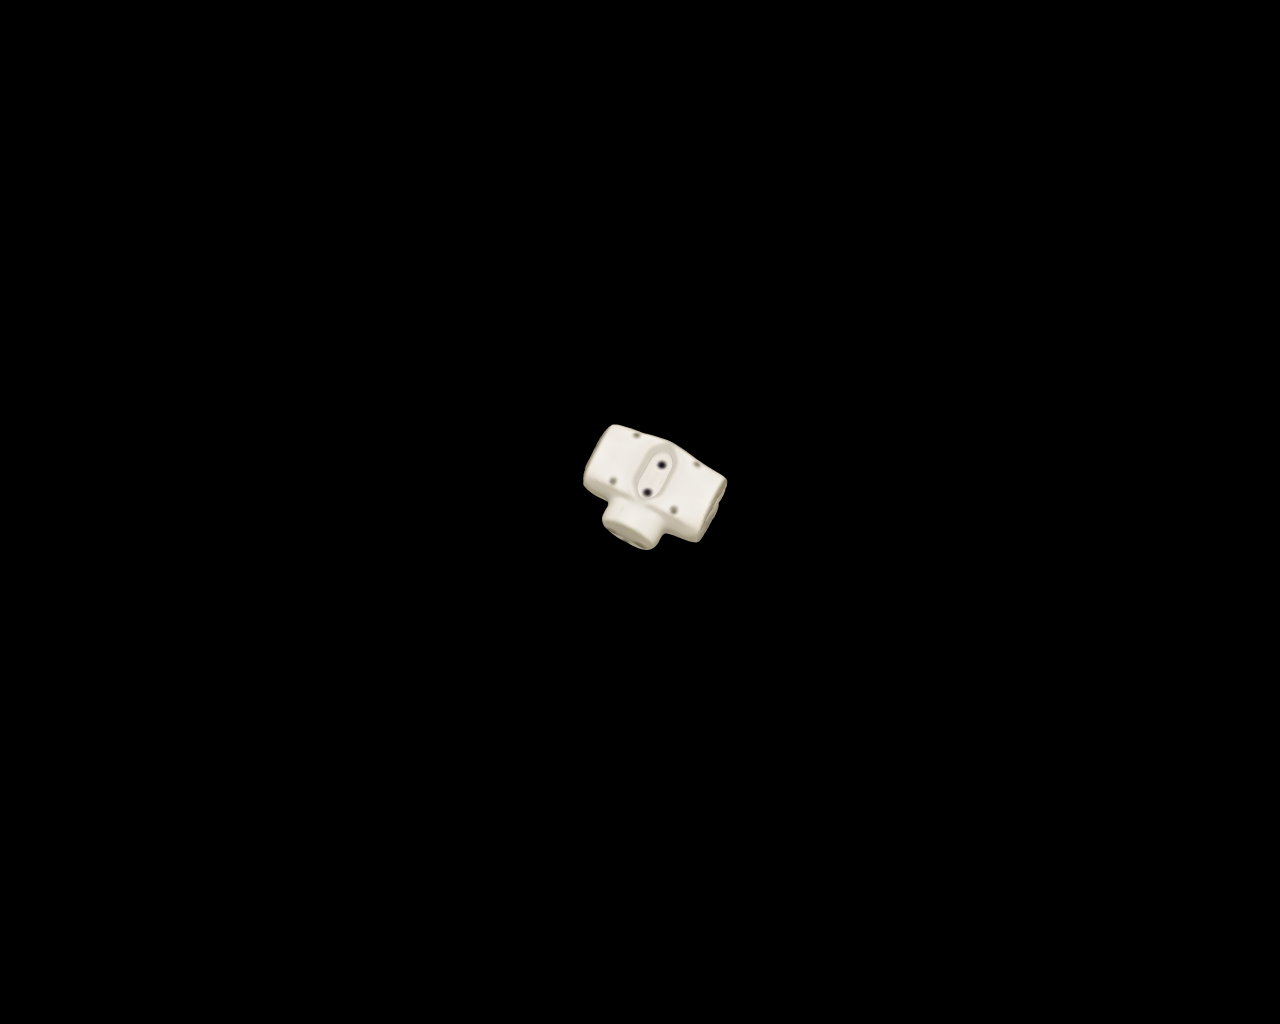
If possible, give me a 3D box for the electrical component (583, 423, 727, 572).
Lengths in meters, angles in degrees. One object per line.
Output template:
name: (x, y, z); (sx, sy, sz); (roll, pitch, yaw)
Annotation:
electrical component: (0.001, -0.003, 0.650); (0.077, 0.079, 0.043); (27, -14, 7)
